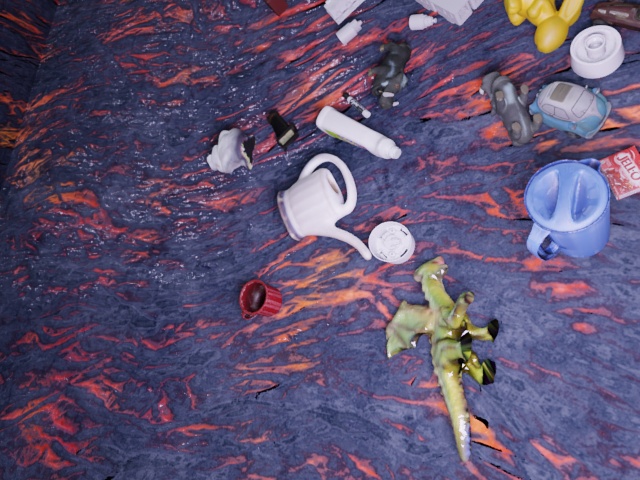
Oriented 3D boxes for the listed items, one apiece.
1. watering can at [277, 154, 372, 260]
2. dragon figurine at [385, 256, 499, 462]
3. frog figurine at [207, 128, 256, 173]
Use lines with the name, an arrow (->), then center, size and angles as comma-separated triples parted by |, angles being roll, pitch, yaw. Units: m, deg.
watering can -> 0.004, -0.068, 1.350 | 0.222, 0.103, 0.355 | -28, 58, 22
dragon figurine -> 0.243, 0.229, 1.114 | 0.242, 0.121, 0.415 | -4, 67, 49
frog figurine -> -0.293, -0.276, 1.610 | 0.159, 0.123, 0.137 | -4, 90, 19
